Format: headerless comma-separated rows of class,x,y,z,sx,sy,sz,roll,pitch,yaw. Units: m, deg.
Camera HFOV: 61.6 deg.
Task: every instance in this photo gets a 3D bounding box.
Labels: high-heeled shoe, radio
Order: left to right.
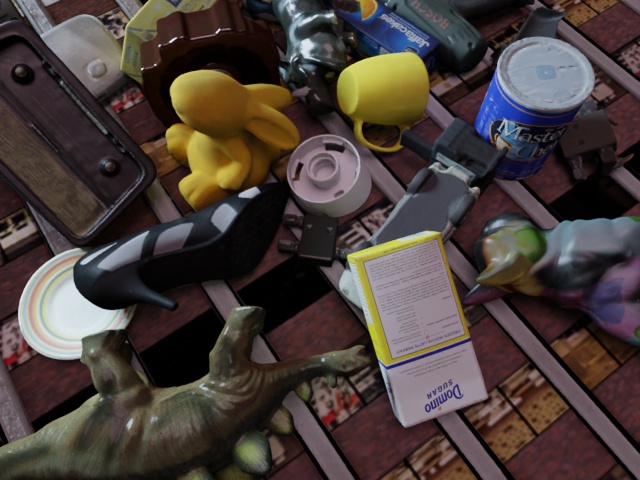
radio,-0.303,-0.114,0.602,0.131,0.073,0.229,-47,111,-21
high-heeled shoe,-0.152,-0.005,0.614,0.145,0.086,0.249,18,45,28

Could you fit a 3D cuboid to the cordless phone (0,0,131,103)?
cordless phone,-0.335,-0.248,0.668,0.146,0.184,0.089,-40,66,-16

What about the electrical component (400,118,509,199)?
electrical component,0.160,-0.107,0.657,0.119,0.074,0.048,35,70,19

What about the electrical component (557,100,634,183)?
electrical component,0.344,-0.124,0.680,0.078,0.045,0.102,-24,60,21

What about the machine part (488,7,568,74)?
machine part,0.293,-0.271,0.753,0.084,0.039,0.139,27,69,18

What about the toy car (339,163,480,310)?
toy car,0.102,-0.004,0.611,0.074,0.056,0.202,37,77,18

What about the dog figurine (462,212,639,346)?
dog figurine,0.267,0.048,0.567,0.219,0.108,0.191,-15,68,-2

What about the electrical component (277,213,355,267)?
electrical component,-0.001,-0.002,0.636,0.094,0.021,0.063,9,65,6

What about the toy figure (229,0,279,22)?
toy figure,-0.099,-0.355,0.783,0.155,0.064,0.057,9,80,4

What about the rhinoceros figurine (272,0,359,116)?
rhinoceros figurine,-0.014,-0.258,0.702,0.112,0.073,0.190,-20,80,21

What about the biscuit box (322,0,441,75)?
biscuit box,0.070,-0.290,0.751,0.203,0.059,0.063,41,72,18

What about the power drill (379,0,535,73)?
power drill,0.190,-0.358,0.772,0.207,0.086,0.232,-29,69,-16

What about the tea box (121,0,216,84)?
tea box,-0.190,-0.290,0.721,0.068,0.098,0.169,32,62,-13

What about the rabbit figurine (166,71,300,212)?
rabbit figurine,-0.106,-0.121,0.612,0.162,0.173,0.122,-10,61,1

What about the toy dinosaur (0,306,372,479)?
toy dinosaur,-0.176,0.184,0.507,0.472,0.105,0.198,-14,69,-1

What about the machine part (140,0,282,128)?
machine part,-0.130,-0.201,0.654,0.179,0.179,0.056,-13,62,-6
